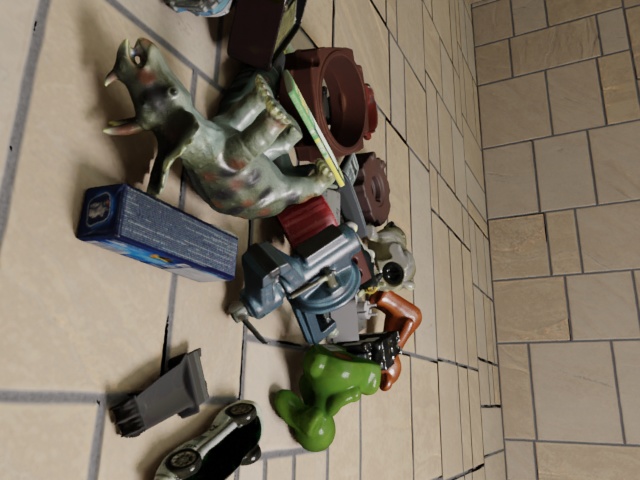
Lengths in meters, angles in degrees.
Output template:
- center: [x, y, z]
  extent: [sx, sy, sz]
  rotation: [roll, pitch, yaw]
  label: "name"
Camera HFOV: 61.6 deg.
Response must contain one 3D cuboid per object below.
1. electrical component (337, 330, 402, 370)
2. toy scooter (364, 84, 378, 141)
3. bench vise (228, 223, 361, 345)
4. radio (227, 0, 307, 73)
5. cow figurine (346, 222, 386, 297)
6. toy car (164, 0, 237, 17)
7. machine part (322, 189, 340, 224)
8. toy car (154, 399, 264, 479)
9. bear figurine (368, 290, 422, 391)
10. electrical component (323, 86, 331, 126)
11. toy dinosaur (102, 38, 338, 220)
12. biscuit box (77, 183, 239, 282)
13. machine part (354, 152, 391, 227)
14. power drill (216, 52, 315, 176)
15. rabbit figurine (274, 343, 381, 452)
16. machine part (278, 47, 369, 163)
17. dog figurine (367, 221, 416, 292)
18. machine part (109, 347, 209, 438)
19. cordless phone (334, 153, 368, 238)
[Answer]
- center: [0.084, 0.216, 1.031]
  extent: [0.134, 0.115, 0.058]
  rotation: [-7, 85, -63]
  label: "electrical component"
- center: [0.088, -0.298, 1.223]
  extent: [0.184, 0.075, 0.135]
  rotation: [-11, 95, -68]
  label: "toy scooter"
- center: [-0.023, 0.090, 0.815]
  extent: [0.223, 0.129, 0.240]
  rotation: [-43, 140, -24]
  label: "bench vise"
- center: [-0.070, -0.370, 0.840]
  extent: [0.230, 0.073, 0.131]
  rotation: [-75, -174, -50]
  label: "radio"
- center: [0.079, 0.055, 1.026]
  extent: [0.167, 0.068, 0.098]
  rotation: [56, 8, -33]
  label: "cow figurine"
- center: [-0.150, -0.367, 0.742]
  extent: [0.103, 0.109, 0.161]
  rotation: [54, 43, -72]
  label: "toy car"
- center: [-0.002, -0.003, 0.958]
  extent: [0.079, 0.079, 0.243]
  rotation: [34, 54, -56]
  label: "machine part"
- center: [-0.131, 0.266, 0.660]
  extent: [0.202, 0.056, 0.073]
  rotation: [-26, 112, -61]
  label: "toy car"
- center: [0.136, 0.217, 1.166]
  extent: [0.196, 0.132, 0.120]
  rotation: [-59, 180, -9]
  label: "bear figurine"
- center: [0.012, -0.269, 1.119]
  extent: [0.063, 0.021, 0.094]
  rotation: [38, 51, -55]
  label: "electrical component"
- center: [-0.102, -0.091, 0.705]
  extent: [0.131, 0.192, 0.404]
  rotation: [61, 8, 30]
  label: "toy dinosaur"
- center: [-0.179, -0.002, 0.628]
  extent: [0.202, 0.059, 0.063]
  rotation: [33, 56, -57]
  label: "biscuit box"
- center: [0.113, -0.115, 1.241]
  extent: [0.179, 0.056, 0.179]
  rotation: [21, 66, -60]
  label: "machine part"
- center: [-0.072, -0.184, 0.869]
  extent: [0.232, 0.086, 0.207]
  rotation: [-62, 142, -50]
  label: "power drill"
- center: [0.008, 0.265, 0.864]
  extent: [0.159, 0.121, 0.170]
  rotation: [14, 92, -59]
  label: "rabbit figurine"
- center: [0.013, -0.256, 1.012]
  extent: [0.201, 0.087, 0.201]
  rotation: [-29, 116, -55]
  label: "machine part"
- center: [0.168, 0.036, 1.171]
  extent: [0.190, 0.121, 0.172]
  rotation: [-9, 60, -56]
  label: "dog figurine"
- center: [-0.175, 0.178, 0.615]
  extent: [0.139, 0.039, 0.084]
  rotation: [-14, 102, -65]
  label: "machine part"
- center: [0.057, -0.096, 1.101]
  extent: [0.184, 0.089, 0.146]
  rotation: [-64, 138, -55]
  label: "cordless phone"
